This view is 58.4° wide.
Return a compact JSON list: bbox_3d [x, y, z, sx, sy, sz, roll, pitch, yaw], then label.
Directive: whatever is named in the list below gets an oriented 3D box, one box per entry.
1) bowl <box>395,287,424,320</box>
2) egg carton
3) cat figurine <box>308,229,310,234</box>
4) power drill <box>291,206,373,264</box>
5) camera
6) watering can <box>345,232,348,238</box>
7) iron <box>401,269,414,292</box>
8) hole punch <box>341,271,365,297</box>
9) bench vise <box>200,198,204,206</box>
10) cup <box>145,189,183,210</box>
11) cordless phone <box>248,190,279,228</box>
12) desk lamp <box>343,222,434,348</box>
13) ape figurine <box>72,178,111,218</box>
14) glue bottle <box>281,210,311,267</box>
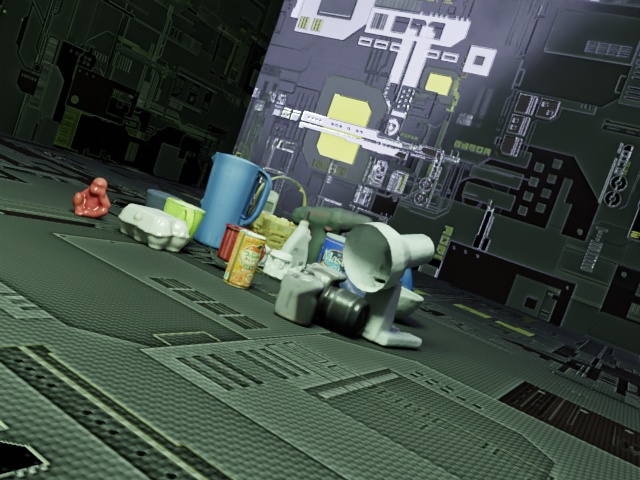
[{"bbox_3d":[0.155,0.143,1.350,0.167,0.075,0.167,19,4,-1],"label":"bowl"},{"bbox_3d":[-0.357,-0.027,1.228,0.149,0.069,0.108,22,5,31],"label":"egg carton"},{"bbox_3d":[-0.029,0.025,1.743,0.128,0.118,0.067,16,5,-42],"label":"cat figurine"},{"bbox_3d":[0.014,0.006,1.570,0.229,0.208,0.076,21,4,20],"label":"power drill"},{"bbox_3d":[0.014,0.104,1.012,0.136,0.101,0.144,21,4,25],"label":"camera"},{"bbox_3d":[0.051,0.018,1.676,0.100,0.194,0.173,22,5,30],"label":"watering can"},{"bbox_3d":[0.194,0.095,1.698,0.118,0.141,0.259,22,5,36],"label":"iron"},{"bbox_3d":[0.089,0.123,1.188,0.109,0.091,0.100,16,5,-40],"label":"hole punch"},{"bbox_3d":[-0.292,-0.119,1.699,0.122,0.220,0.207,18,4,-18],"label":"bench vise"},{"bbox_3d":[-0.390,-0.066,1.419,0.092,0.095,0.117,16,5,-39],"label":"cup"},{"bbox_3d":[-0.143,-0.055,1.798,0.148,0.185,0.094,18,4,-18],"label":"cordless phone"},{"bbox_3d":[0.125,0.080,1.055,0.117,0.213,0.204,23,6,43],"label":"desk lamp"},{"bbox_3d":[-0.506,-0.096,1.284,0.078,0.092,0.076,19,4,-7],"label":"ape figurine"},{"bbox_3d":[-0.056,0.007,1.465,0.078,0.173,0.037,16,5,-39],"label":"glue bottle"}]
